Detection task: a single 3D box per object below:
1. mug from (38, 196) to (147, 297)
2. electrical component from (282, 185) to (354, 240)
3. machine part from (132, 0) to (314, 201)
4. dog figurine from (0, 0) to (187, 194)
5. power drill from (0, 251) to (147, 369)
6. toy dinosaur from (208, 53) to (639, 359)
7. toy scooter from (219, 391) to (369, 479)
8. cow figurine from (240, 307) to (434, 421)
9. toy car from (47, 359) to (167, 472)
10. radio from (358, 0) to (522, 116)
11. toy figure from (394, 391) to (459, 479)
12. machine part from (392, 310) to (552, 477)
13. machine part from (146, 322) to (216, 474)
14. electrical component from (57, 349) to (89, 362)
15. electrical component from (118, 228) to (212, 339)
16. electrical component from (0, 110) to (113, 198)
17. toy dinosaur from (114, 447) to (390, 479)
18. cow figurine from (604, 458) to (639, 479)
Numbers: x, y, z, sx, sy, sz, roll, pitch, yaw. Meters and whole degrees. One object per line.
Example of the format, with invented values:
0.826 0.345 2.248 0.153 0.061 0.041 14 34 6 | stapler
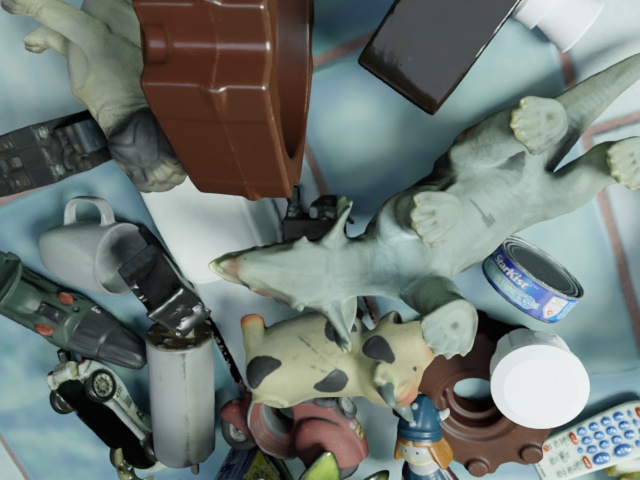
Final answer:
-0.262 0.005 0.599 0.107 0.081 0.109 6 117 22 | mug
-0.002 0.000 0.548 0.078 0.045 0.102 8 112 10 | electrical component
-0.058 -0.147 0.401 0.087 0.200 0.201 2 67 4 | machine part
-0.148 -0.156 0.480 0.172 0.121 0.190 -43 97 -5 | dog figurine
-0.309 0.069 0.588 0.232 0.207 0.086 24 79 11 | power drill
0.117 -0.031 0.446 0.405 0.192 0.131 -32 103 -12 | toy dinosaur
-0.030 0.193 0.617 0.184 0.075 0.135 10 109 15 | toy scooter
0.017 0.118 0.527 0.195 0.127 0.085 -16 143 16 | cow figurine
-0.261 0.225 0.684 0.074 0.056 0.201 -22 116 20 | toy car
0.126 -0.209 0.387 0.073 0.131 0.229 37 115 -2 | radio
0.109 0.225 0.541 0.064 0.058 0.154 -13 109 6 | toy figure
0.162 0.160 0.562 0.180 0.056 0.179 5 110 13 | machine part
-0.166 0.182 0.644 0.079 0.079 0.243 7 113 12 | machine part
-0.317 0.185 0.713 0.063 0.021 0.093 1 110 13 | electrical component
-0.173 0.041 0.573 0.048 0.074 0.119 -41 62 -8 | electrical component
-0.270 -0.092 0.544 0.134 0.115 0.058 -12 112 18 | electrical component
-0.021 0.317 0.566 0.471 0.105 0.198 27 106 -31 | toy dinosaur
0.339 0.308 0.570 0.098 0.068 0.167 8 113 6 | cow figurine
